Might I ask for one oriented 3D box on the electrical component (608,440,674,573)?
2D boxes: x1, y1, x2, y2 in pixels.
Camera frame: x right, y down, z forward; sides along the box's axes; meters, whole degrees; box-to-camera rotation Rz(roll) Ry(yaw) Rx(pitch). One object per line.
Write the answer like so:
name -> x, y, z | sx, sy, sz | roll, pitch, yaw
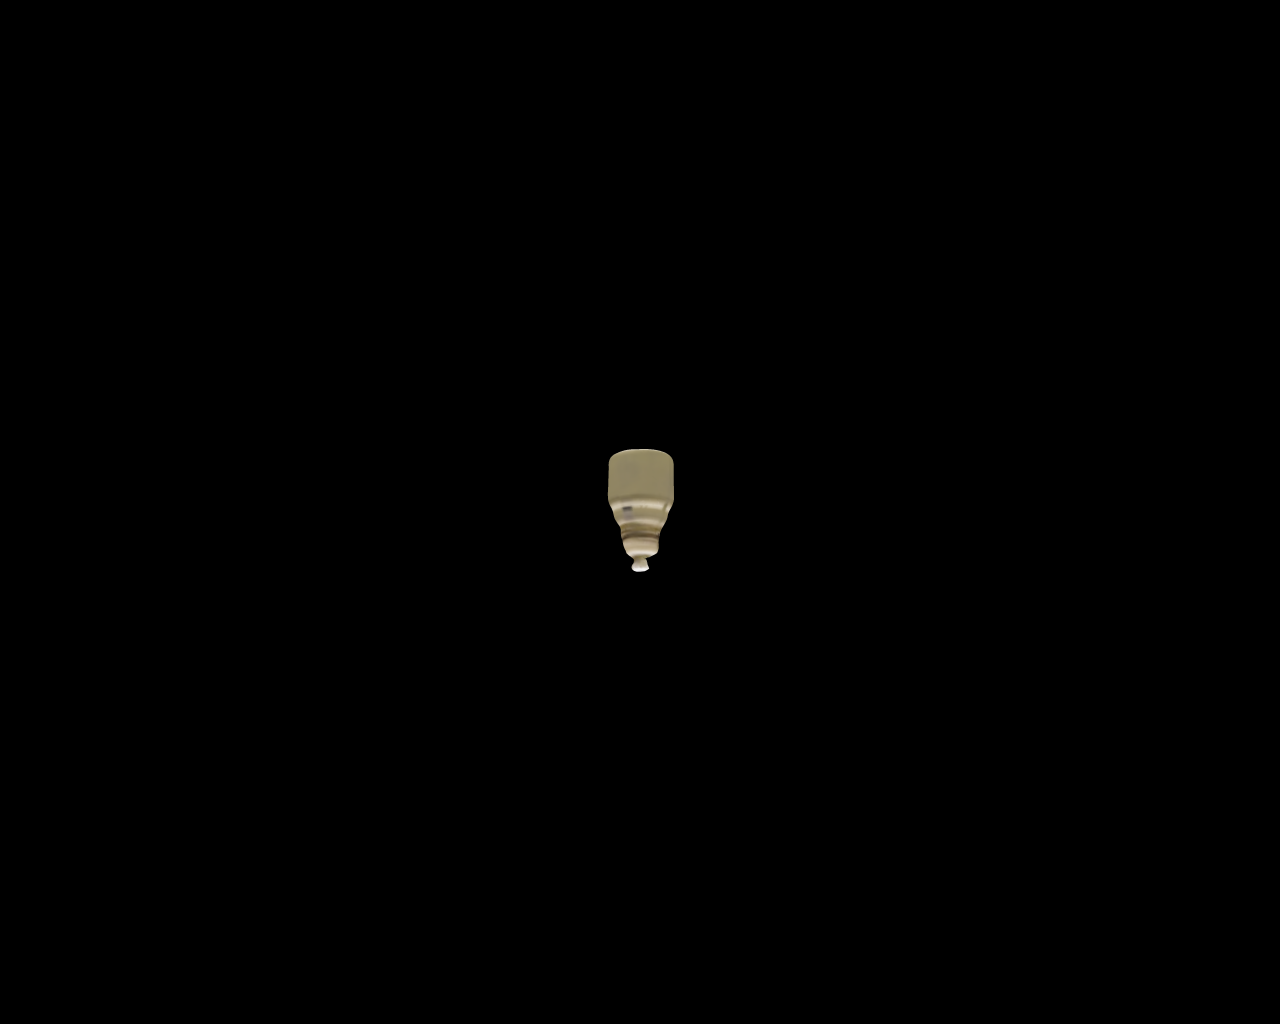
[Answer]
electrical component -> 0.001, -0.003, 0.650 | 0.040, 0.078, 0.040 | 0, -11, 0
